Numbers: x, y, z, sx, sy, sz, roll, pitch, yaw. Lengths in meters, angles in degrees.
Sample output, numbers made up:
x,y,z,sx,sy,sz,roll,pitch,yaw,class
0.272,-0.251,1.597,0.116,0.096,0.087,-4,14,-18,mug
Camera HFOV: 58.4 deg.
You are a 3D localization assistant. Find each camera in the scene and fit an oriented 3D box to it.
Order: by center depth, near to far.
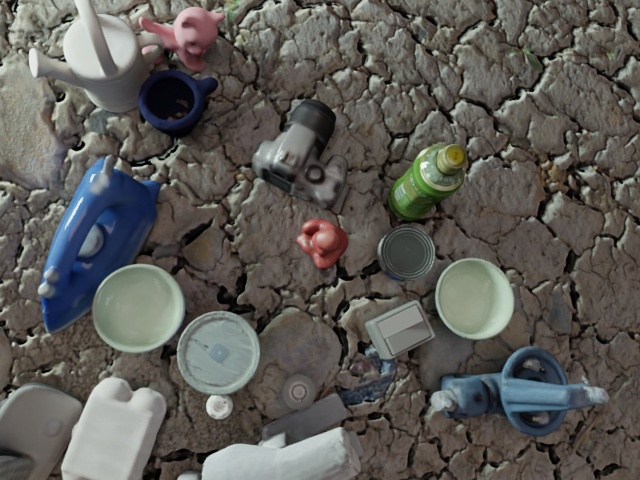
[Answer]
x,y,z,sx,sy,sz,roll,pitch,yaw,class
-0.014,-0.137,0.862,0.143,0.100,0.137,27,77,-2,camera

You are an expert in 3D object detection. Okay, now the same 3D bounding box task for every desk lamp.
x,y,z,sx,sy,sz,roll,pitch,yaw,class
-0.037,0.283,0.722,0.203,0.213,0.118,-24,83,-11,desk lamp

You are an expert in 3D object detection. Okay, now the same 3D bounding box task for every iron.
x,y,z,sx,sy,sz,roll,pitch,yaw,class
-0.320,0.006,0.774,0.118,0.141,0.258,24,77,-2,iron

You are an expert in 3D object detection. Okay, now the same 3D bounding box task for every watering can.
x,y,z,sx,sy,sz,roll,pitch,yaw,class
-0.308,-0.258,0.798,0.173,0.194,0.101,-41,87,-12,watering can

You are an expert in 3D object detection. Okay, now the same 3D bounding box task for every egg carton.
x,y,z,sx,sy,sz,roll,pitch,yaw,class
-0.275,0.266,0.768,0.107,0.069,0.150,18,78,-4,egg carton

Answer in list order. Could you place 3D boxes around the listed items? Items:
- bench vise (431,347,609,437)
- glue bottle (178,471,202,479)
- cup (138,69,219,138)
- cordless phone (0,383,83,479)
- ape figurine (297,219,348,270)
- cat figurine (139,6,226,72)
x,y,z,sx,sy,sz,roll,pitch,yaw,class
0.267,0.221,0.771,0.207,0.219,0.121,-22,83,-11,bench vise
-0.174,0.343,0.713,0.037,0.173,0.078,7,78,-6,glue bottle
-0.204,-0.198,0.851,0.118,0.095,0.091,-30,84,-12,cup
-0.378,0.252,0.697,0.094,0.185,0.148,25,77,-2,cordless phone
0.008,0.003,0.843,0.076,0.092,0.078,-3,80,-8,ape figurine
-0.207,-0.313,0.861,0.128,0.117,0.067,6,79,-6,cat figurine
